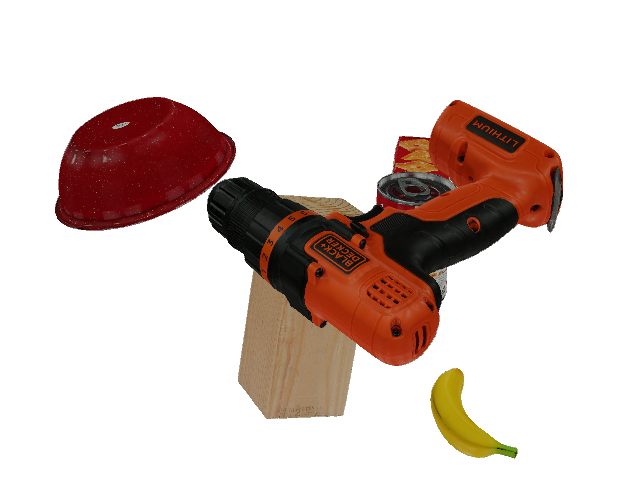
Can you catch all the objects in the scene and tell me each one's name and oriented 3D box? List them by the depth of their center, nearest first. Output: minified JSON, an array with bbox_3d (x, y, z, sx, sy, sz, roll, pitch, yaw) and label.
[{"bbox_3d":[0.045,-0.019,0.672,0.187,0.057,0.185,-33,51,-26],"label":"power drill"},{"bbox_3d":[-0.155,-0.074,0.888,0.162,0.055,0.162,-15,30,8],"label":"bowl"},{"bbox_3d":[0.080,0.000,0.925,0.068,0.102,0.068,1,26,-1],"label":"soup can"},{"bbox_3d":[-0.016,0.066,1.077,0.090,0.206,0.091,2,18,-24],"label":"wood block"},{"bbox_3d":[0.108,-0.012,1.217,0.072,0.164,0.213,5,22,7],"label":"cracker box"},{"bbox_3d":[0.167,0.208,1.279,0.069,0.037,0.198,10,21,-17],"label":"banana"}]
